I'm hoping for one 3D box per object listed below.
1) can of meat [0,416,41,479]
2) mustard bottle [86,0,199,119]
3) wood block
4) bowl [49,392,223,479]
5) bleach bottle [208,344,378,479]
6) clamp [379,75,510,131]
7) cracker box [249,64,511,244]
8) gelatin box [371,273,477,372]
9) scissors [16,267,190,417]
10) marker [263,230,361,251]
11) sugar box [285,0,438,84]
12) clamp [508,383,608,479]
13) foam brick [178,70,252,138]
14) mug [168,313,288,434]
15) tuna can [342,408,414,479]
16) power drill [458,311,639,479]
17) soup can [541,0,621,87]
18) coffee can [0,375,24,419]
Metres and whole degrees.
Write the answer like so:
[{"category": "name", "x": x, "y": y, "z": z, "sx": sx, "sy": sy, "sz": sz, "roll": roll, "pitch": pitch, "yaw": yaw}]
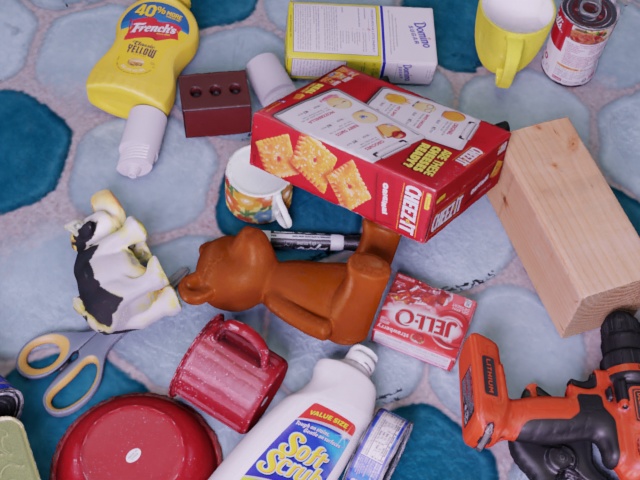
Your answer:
[{"category": "can of meat", "x": -0.271, "y": 0.219, "z": 0.934, "sx": 0.057, "sy": 0.084, "sz": 0.102, "roll": -19, "pitch": 61, "yaw": -16}, {"category": "mustard bottle", "x": -0.192, "y": -0.227, "z": 1.235, "sx": 0.096, "sy": 0.058, "sz": 0.191, "roll": 14, "pitch": 57, "yaw": 6}, {"category": "wood block", "x": 0.255, "y": -0.015, "z": 1.115, "sx": 0.090, "sy": 0.091, "sz": 0.206, "roll": -15, "pitch": 60, "yaw": -13}, {"category": "bowl", "x": -0.168, "y": 0.203, "z": 0.969, "sx": 0.162, "sy": 0.055, "sz": 0.162, "roll": 2, "pitch": 58, "yaw": -3}, {"category": "bleach bottle", "x": -0.027, "y": 0.191, "z": 0.973, "sx": 0.102, "sy": 0.068, "sz": 0.250, "roll": 42, "pitch": 60, "yaw": -8}, {"category": "clamp", "x": 0.113, "y": -0.086, "z": 1.180, "sx": 0.164, "sy": 0.036, "sz": 0.209, "roll": 16, "pitch": 57, "yaw": 10}, {"category": "cracker box", "x": 0.061, "y": -0.092, "z": 1.092, "sx": 0.214, "sy": 0.072, "sz": 0.163, "roll": 26, "pitch": 39, "yaw": 25}, {"category": "gelatin box", "x": 0.105, "y": 0.082, "z": 1.078, "sx": 0.089, "sy": 0.030, "sz": 0.073, "roll": 21, "pitch": 59, "yaw": 9}, {"category": "scissors", "x": -0.222, "y": 0.085, "z": 1.062, "sx": 0.096, "sy": 0.016, "sz": 0.201, "roll": 25, "pitch": 60, "yaw": 11}, {"category": "marker", "x": -0.007, "y": 0.001, "z": 1.128, "sx": 0.121, "sy": 0.020, "sz": 0.020, "roll": 2, "pitch": 58, "yaw": -3}, {"category": "sugar box", "x": 0.047, "y": -0.234, "z": 1.265, "sx": 0.176, "sy": 0.048, "sz": 0.093, "roll": 4, "pitch": 58, "yaw": -6}, {"category": "clamp", "x": 0.216, "y": 0.218, "z": 0.996, "sx": 0.120, "sy": 0.039, "sz": 0.171, "roll": -15, "pitch": 54, "yaw": -19}, {"category": "foam brick", "x": -0.117, "y": -0.152, "z": 1.197, "sx": 0.078, "sy": 0.051, "sz": 0.053, "roll": -7, "pitch": 59, "yaw": -8}, {"category": "mug", "x": -0.080, "y": 0.120, "z": 0.995, "sx": 0.081, "sy": 0.117, "sz": 0.093, "roll": 31, "pitch": 41, "yaw": 9}, {"category": "tuna can", "x": 0.052, "y": 0.197, "z": 0.970, "sx": 0.034, "sy": 0.086, "sz": 0.086, "roll": 25, "pitch": 60, "yaw": 13}, {"category": "power drill", "x": 0.227, "y": 0.136, "z": 1.000, "sx": 0.187, "sy": 0.057, "sz": 0.184, "roll": 6, "pitch": 50, "yaw": -4}, {"category": "soup can", "x": 0.304, "y": -0.237, "z": 1.250, "sx": 0.068, "sy": 0.102, "sz": 0.068, "roll": 2, "pitch": 58, "yaw": -3}, {"category": "coffee can", "x": -0.356, "y": 0.134, "z": 0.971, "sx": 0.140, "sy": 0.103, "sz": 0.102, "roll": 37, "pitch": 62, "yaw": 18}]
